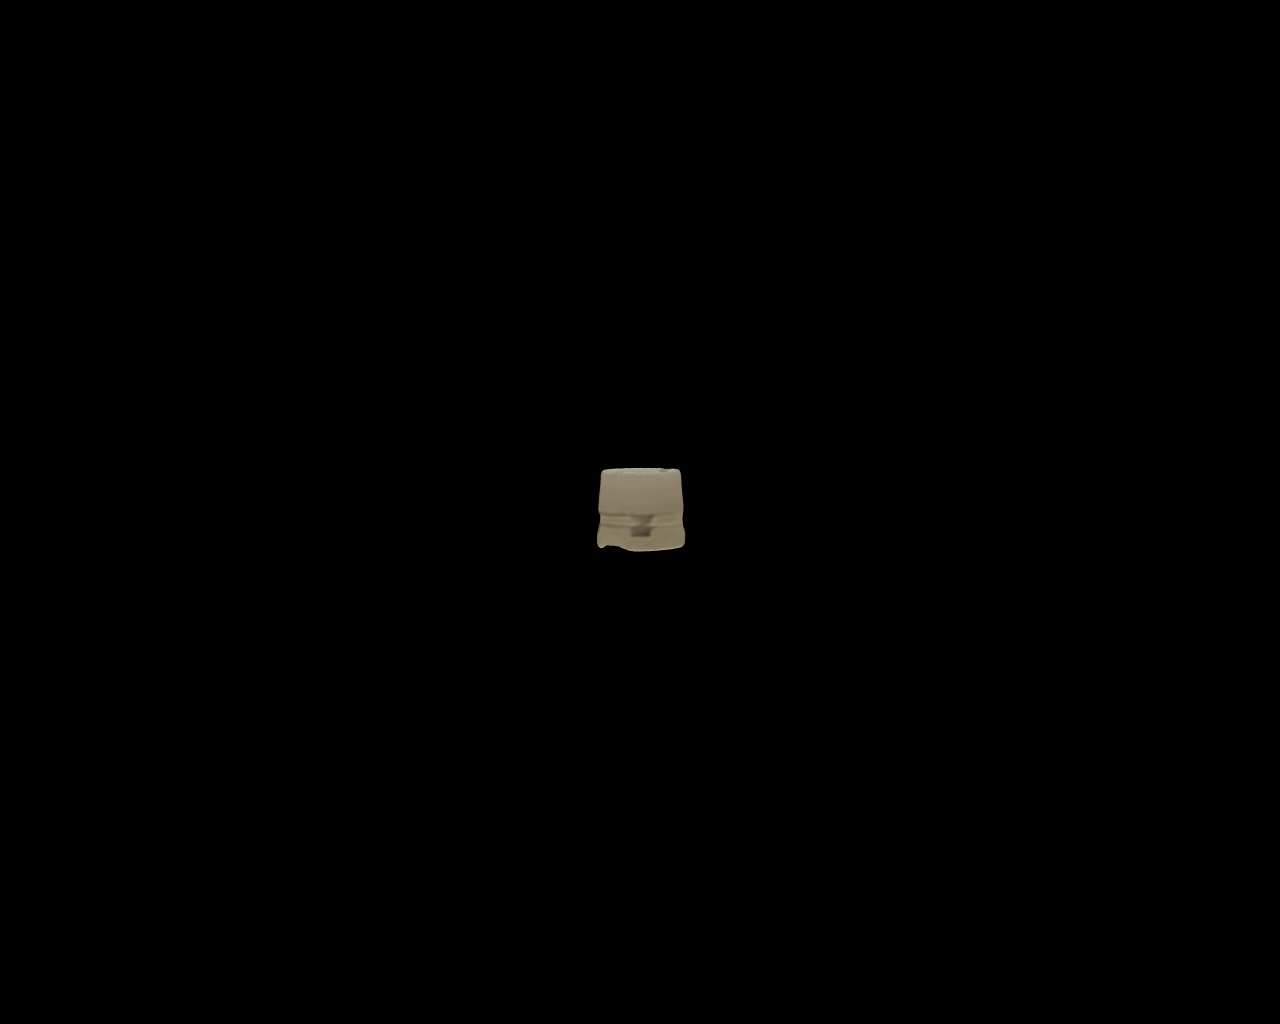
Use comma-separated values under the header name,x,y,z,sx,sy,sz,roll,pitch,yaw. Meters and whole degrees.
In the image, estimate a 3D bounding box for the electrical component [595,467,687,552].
name,x,y,z,sx,sy,sz,roll,pitch,yaw
electrical component,0.001,-0.003,0.650,0.055,0.047,0.055,0,5,0
